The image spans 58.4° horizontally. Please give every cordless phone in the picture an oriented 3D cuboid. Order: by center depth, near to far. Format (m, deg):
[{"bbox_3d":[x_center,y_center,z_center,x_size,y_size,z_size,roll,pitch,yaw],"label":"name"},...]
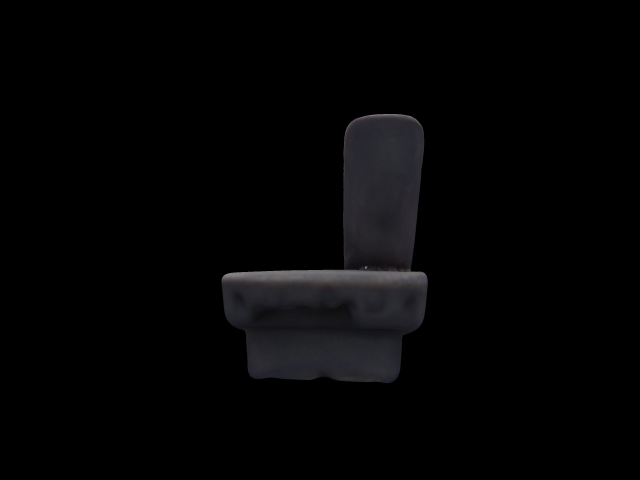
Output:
[{"bbox_3d":[0.004,0.001,0.400,0.147,0.185,0.094,-2,27,-3],"label":"cordless phone"}]
